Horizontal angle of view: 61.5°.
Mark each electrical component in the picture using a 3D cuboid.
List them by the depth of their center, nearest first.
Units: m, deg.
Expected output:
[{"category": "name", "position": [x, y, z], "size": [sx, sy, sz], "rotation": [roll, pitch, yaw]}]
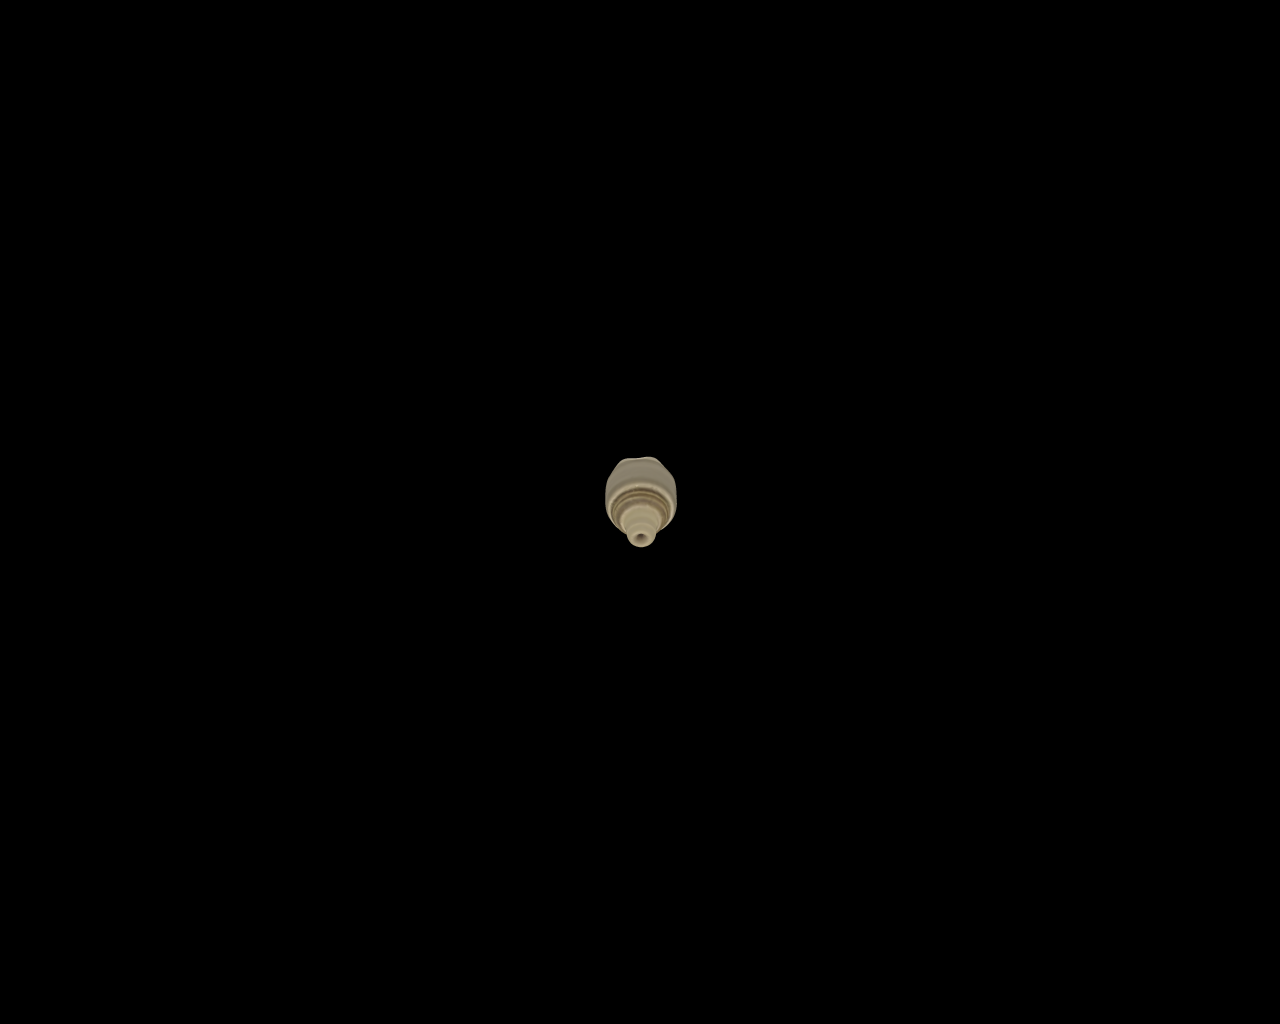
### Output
[{"category": "electrical component", "position": [0.001, -0.003, 0.650], "size": [0.043, 0.043, 0.062], "rotation": [0, 38, 0]}]
